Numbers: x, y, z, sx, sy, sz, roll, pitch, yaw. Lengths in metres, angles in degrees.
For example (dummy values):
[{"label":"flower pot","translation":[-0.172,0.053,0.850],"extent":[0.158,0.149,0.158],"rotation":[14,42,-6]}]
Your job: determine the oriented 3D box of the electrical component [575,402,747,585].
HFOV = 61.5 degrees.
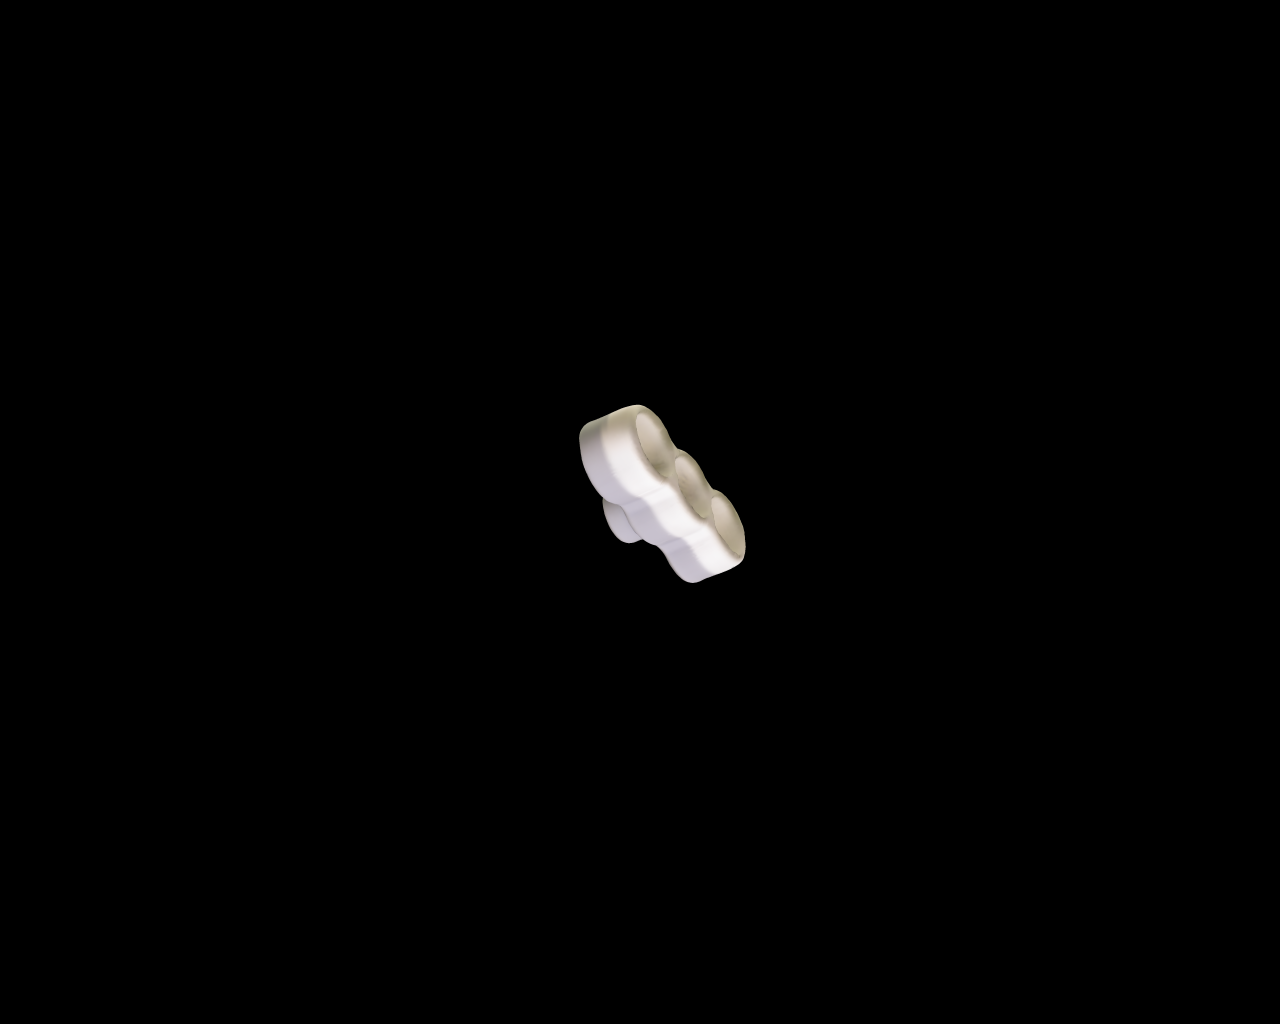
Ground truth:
[{"label":"electrical component","translation":[0.001,-0.003,0.650],"extent":[0.073,0.052,0.138],"rotation":[-22,-45,24]}]
